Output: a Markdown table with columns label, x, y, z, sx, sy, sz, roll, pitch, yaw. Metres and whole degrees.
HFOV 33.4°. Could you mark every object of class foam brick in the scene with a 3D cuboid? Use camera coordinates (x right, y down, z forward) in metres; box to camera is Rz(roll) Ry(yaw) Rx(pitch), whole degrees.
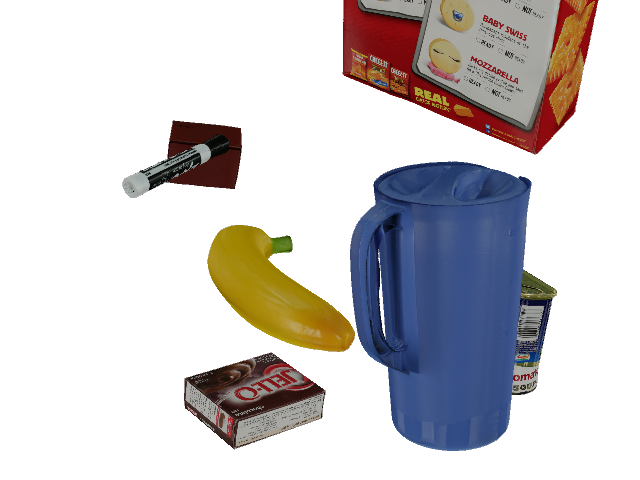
| label | x | y | z | sx | sy | sz | roll | pitch | yaw |
| --- | --- | --- | --- | --- | --- | --- | --- | --- | --- |
| foam brick | -0.126 | -0.093 | 1.156 | 0.078 | 0.051 | 0.053 | 6 | 30 | -6 |

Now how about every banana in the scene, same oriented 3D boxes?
| label | x | y | z | sx | sy | sz | roll | pitch | yaw |
| --- | --- | --- | --- | --- | --- | --- | --- | --- | --- |
| banana | -0.034 | 0.022 | 0.675 | 0.069 | 0.037 | 0.198 | -4 | 19 | -11 |

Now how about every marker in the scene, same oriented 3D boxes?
| label | x | y | z | sx | sy | sz | roll | pitch | yaw |
| --- | --- | --- | --- | --- | --- | --- | --- | --- | --- |
| marker | -0.125 | -0.068 | 0.950 | 0.020 | 0.020 | 0.120 | 0 | 24 | 43 |

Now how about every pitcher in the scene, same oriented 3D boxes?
| label | x | y | z | sx | sy | sz | roll | pitch | yaw |
| --- | --- | --- | --- | --- | --- | --- | --- | --- | --- |
| pitcher | 0.107 | 0.060 | 0.939 | 0.149 | 0.243 | 0.145 | 0 | 19 | 7 |

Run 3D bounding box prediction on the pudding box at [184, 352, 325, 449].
| label | x | y | z | sx | sy | sz | roll | pitch | yaw |
| --- | --- | --- | --- | --- | --- | --- | --- | --- | --- |
| pudding box | -0.066 | 0.157 | 1.059 | 0.113 | 0.039 | 0.090 | -15 | 29 | -37 |

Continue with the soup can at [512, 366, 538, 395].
| label | x | y | z | sx | sy | sz | roll | pitch | yaw |
| --- | --- | --- | --- | --- | --- | --- | --- | --- | --- |
| soup can | 0.243 | 0.135 | 1.347 | 0.068 | 0.102 | 0.068 | 0 | 19 | 0 |

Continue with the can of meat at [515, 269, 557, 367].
| label | x | y | z | sx | sy | sz | roll | pitch | yaw |
| --- | --- | --- | --- | --- | --- | --- | --- | --- | --- |
| can of meat | 0.202 | 0.079 | 1.148 | 0.057 | 0.084 | 0.102 | 2 | 17 | -23 |

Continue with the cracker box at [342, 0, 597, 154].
| label | x | y | z | sx | sy | sz | roll | pitch | yaw |
| --- | --- | --- | --- | --- | --- | --- | --- | --- | --- |
| cracker box | 0.100 | -0.183 | 0.703 | 0.164 | 0.214 | 0.072 | 27 | 50 | 25 |
